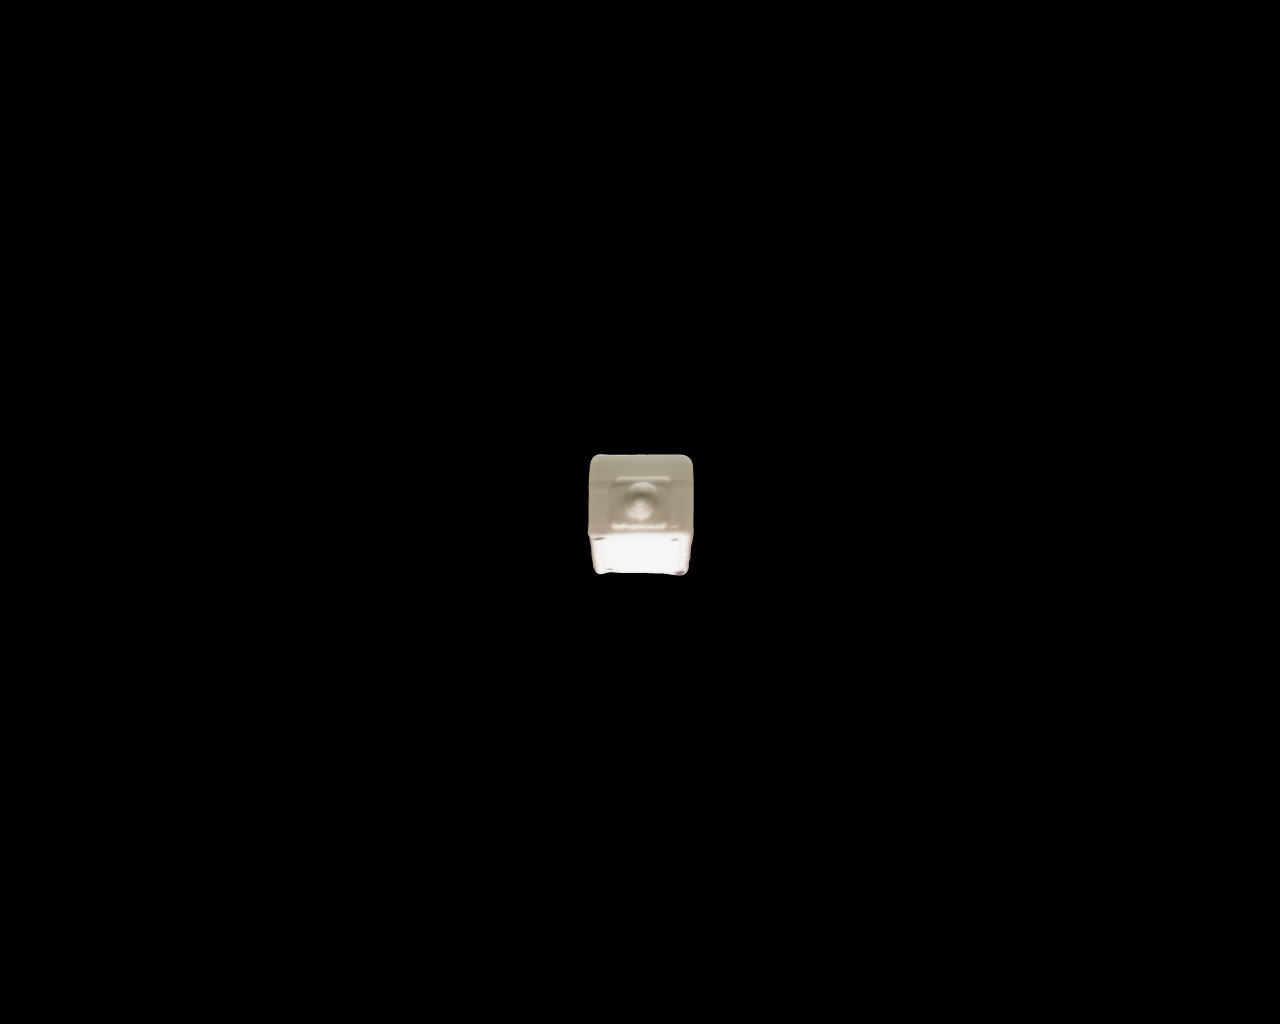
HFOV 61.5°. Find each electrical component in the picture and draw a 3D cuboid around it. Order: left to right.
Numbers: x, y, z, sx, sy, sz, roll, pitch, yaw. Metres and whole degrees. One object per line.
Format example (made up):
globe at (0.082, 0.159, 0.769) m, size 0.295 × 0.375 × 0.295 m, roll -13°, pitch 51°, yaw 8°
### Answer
electrical component at (0.001, -0.003, 0.650) m, size 0.062 × 0.061 × 0.096 m, roll 0°, pitch -21°, yaw 0°
